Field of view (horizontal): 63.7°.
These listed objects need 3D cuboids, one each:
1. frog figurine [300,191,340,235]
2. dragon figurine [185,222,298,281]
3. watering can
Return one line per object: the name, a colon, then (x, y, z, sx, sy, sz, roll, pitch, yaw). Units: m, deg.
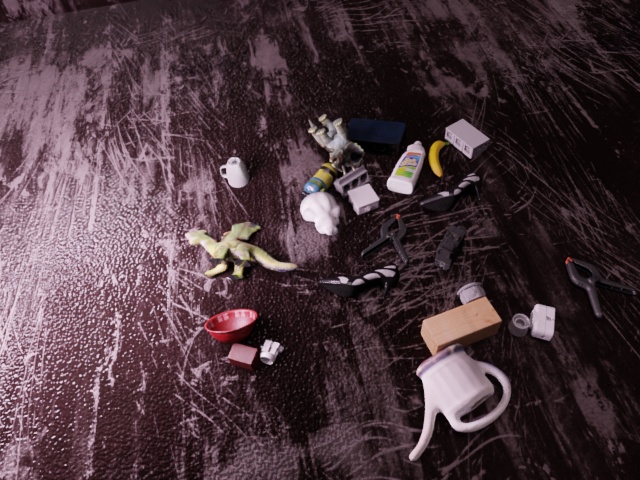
frog figurine: (0.005, -0.091, 1.805, 0.137, 0.120, 0.163, 1, 38, -18)
dragon figurine: (-0.265, 0.017, 1.759, 0.410, 0.119, 0.249, 2, 45, 5)
watering can: (0.340, 0.418, 1.383, 0.350, 0.101, 0.228, -24, 53, -15)
